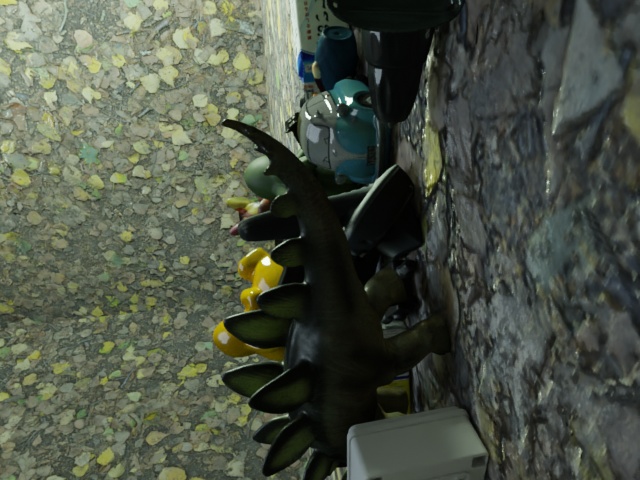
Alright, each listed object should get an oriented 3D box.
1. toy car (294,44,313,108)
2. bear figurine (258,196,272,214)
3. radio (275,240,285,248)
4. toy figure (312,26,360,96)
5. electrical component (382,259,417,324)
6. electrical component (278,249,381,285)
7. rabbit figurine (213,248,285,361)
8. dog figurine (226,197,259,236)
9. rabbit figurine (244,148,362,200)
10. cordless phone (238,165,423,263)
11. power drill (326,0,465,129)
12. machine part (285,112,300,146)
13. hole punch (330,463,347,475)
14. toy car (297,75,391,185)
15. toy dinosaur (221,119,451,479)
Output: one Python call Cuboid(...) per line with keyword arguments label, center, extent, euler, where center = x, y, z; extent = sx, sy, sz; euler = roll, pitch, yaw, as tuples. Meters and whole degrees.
Cuboid(label="toy car", center=(-0.014, -0.295, 0.979), extent=(0.074, 0.056, 0.201), euler=(-97, 1, -56))
Cuboid(label="bear figurine", center=(-0.065, -0.084, 1.004), extent=(0.132, 0.195, 0.120), euler=(18, 95, 38))
Cuboid(label="radio", center=(-0.002, -0.003, 0.837), extent=(0.229, 0.131, 0.073), euler=(-158, 63, -82))
Cuboid(label="toy figure", center=(0.022, -0.211, 0.739), extent=(0.058, 0.064, 0.154), euler=(-83, -3, -45))
Cuboid(label="electrical component", center=(0.086, 0.058, 0.600), extent=(0.094, 0.021, 0.063), euler=(122, 148, -62))
Cuboid(label="electrical component", center=(0.010, 0.041, 0.692), extent=(0.058, 0.115, 0.134), euler=(159, 132, -85))
Cuboid(label="rabbit figurine", center=(-0.091, 0.127, 0.869), extent=(0.163, 0.173, 0.121), euler=(44, 175, 34))
Cuboid(label="dog figurine", center=(-0.102, -0.067, 1.215), extent=(0.191, 0.219, 0.108), euler=(-178, 79, -83))
Cuboid(label="rabbit figurine", center=(-0.026, -0.087, 0.803), extent=(0.159, 0.170, 0.121), euler=(-113, 18, -69))
Cuboid(label="cordless phone", center=(0.005, -0.012, 0.582), extent=(0.146, 0.184, 0.088), euler=(119, 140, -77))
Cuboid(label="power drill", center=(0.057, -0.178, 0.362), extent=(0.207, 0.086, 0.231), euler=(-54, -31, -65))
Cuboid(label="machine part", center=(-0.024, -0.188, 1.061), extent=(0.138, 0.039, 0.084), euler=(52, -157, -44))
Cuboid(label="hole punch", center=(0.046, 0.265, 0.798), extent=(0.092, 0.116, 0.142), euler=(-94, 1, -70))
Cuboid(label="toy car", center=(0.024, -0.138, 0.655), extent=(0.162, 0.103, 0.109), euler=(-108, 15, -49))
Cuboid(label="toy dinosaur", center=(0.016, 0.109, 0.497), extent=(0.105, 0.198, 0.470), euler=(30, 134, 55))
